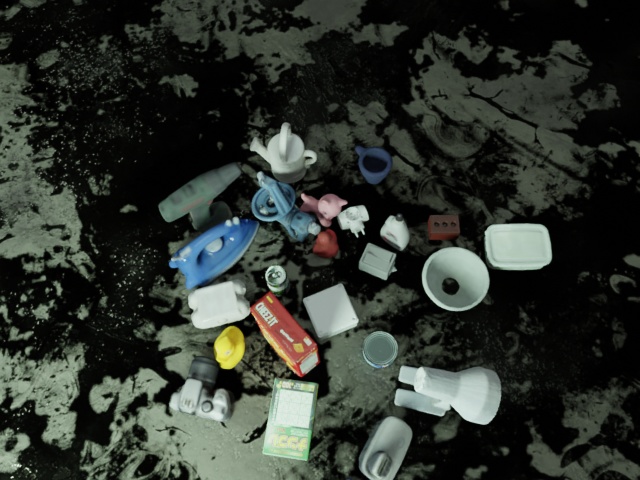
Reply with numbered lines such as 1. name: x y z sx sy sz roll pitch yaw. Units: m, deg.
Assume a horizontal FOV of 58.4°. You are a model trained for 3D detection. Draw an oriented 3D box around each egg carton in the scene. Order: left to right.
1. egg carton: -0.255 0.164 1.452 0.150 0.069 0.107 -15 69 -4

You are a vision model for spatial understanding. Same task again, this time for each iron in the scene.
1. iron: -0.269 0.005 1.476 0.258 0.141 0.118 -39 72 -13

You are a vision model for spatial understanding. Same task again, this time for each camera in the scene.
1. camera: -0.273 0.351 1.361 0.143 0.101 0.137 10 69 6

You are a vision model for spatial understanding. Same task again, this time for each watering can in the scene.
1. watering can: -0.098 -0.238 1.539 0.173 0.194 0.101 -12 68 -3

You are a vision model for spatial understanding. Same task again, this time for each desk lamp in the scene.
1. desk lamp: 0.282 0.340 1.287 0.203 0.213 0.118 10 69 6

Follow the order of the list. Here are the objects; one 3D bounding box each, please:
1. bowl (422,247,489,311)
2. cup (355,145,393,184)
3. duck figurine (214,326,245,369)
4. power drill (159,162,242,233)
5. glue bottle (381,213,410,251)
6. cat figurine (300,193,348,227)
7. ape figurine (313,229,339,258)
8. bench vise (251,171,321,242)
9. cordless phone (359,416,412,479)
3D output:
1. bowl: 0.338 0.106 1.453 0.167 0.075 0.167 -1 68 2
2. cup: 0.140 -0.203 1.571 0.117 0.095 0.092 42 75 16
3. duck figurine: -0.227 0.259 1.404 0.077 0.086 0.104 11 69 7
4. power drill: -0.293 -0.101 1.483 0.230 0.208 0.075 -28 70 -9
5. glue bottle: 0.195 -0.031 1.459 0.078 0.173 0.037 33 73 14
6. cat figurine: 0.006 -0.093 1.519 0.127 0.118 0.067 22 71 10
7. ape figurine: 0.014 0.005 1.494 0.078 0.092 0.076 -33 71 -10
8. bench vise: -0.087 -0.098 1.469 0.207 0.220 0.121 15 70 8
9. cordless phone: 0.148 0.460 1.259 0.094 0.185 0.148 24 71 11
